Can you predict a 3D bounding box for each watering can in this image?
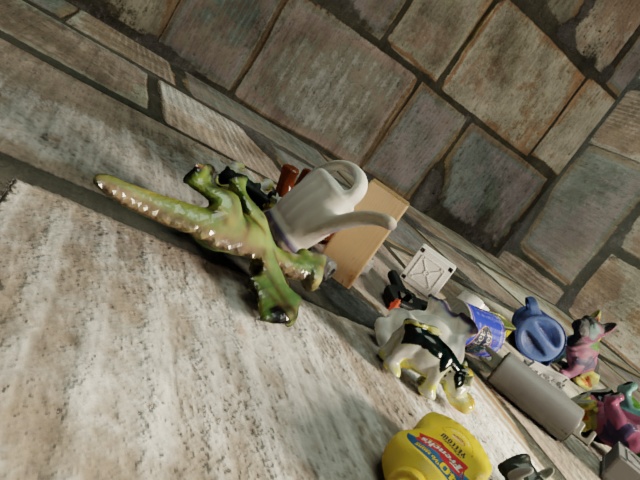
[{"bbox_3d":[0.003,-0.048,0.964,0.102,0.224,0.354,48,5,-29],"label":"watering can"}]

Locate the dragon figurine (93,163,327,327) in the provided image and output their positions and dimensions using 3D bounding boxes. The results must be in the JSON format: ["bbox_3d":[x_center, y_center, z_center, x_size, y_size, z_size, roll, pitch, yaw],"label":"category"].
[{"bbox_3d":[-0.110,0.019,0.735,0.246,0.121,0.410,48,19,20],"label":"dragon figurine"}]

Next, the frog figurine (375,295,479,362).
[{"bbox_3d":[0.171,0.174,0.895,0.160,0.120,0.140,-16,50,-25],"label":"frog figurine"}]
